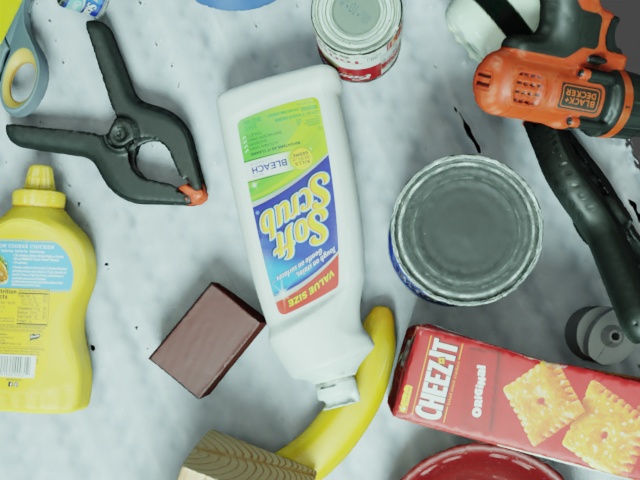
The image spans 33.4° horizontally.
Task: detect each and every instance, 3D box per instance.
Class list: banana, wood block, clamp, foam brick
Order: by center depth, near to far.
[{"bbox_3d":[-0.083,0.258,0.779,0.091,0.090,0.206,21,99,4],"label":"wood block"},{"bbox_3d":[0.217,-0.008,0.796,0.036,0.164,0.210,-36,62,23],"label":"clamp"},{"bbox_3d":[0.000,0.140,0.827,0.198,0.037,0.069,-44,86,0],"label":"banana"},{"bbox_3d":[-0.085,0.077,0.828,0.051,0.053,0.078,39,89,5],"label":"foam brick"},{"bbox_3d":[-0.166,-0.078,0.851,0.120,0.039,0.171,-44,81,9],"label":"clamp"}]

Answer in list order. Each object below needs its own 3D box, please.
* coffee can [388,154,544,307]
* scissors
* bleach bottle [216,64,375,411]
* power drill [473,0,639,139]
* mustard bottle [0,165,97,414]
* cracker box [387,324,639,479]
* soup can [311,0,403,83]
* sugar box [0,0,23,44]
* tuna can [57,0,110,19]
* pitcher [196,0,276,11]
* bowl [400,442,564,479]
[{"bbox_3d":[0.101,-0.002,0.778,0.103,0.140,0.103,0,87,3],"label":"coffee can"},{"bbox_3d":[-0.230,-0.183,0.859,0.096,0.016,0.202,27,88,27],"label":"scissors"},{"bbox_3d":[-0.005,0.001,0.810,0.102,0.068,0.251,-15,80,5],"label":"bleach bottle"},{"bbox_3d":[0.207,-0.166,0.757,0.184,0.057,0.188,5,101,-25],"label":"power drill"},{"bbox_3d":[-0.224,0.037,0.836,0.096,0.058,0.191,2,87,11],"label":"mustard bottle"},{"bbox_3d":[0.160,0.116,0.756,0.214,0.164,0.072,15,85,4],"label":"cracker box"},{"bbox_3d":[0.029,-0.162,0.812,0.068,0.102,0.068,0,87,3],"label":"soup can"},{"bbox_3d":[-0.252,-0.252,0.827,0.048,0.093,0.176,21,83,33],"label":"sugar box"},{"bbox_3d":[-0.178,-0.219,0.833,0.033,0.086,0.086,13,87,-23],"label":"tuna can"},{"bbox_3d":[-0.062,-0.273,0.754,0.145,0.243,0.149,24,81,6],"label":"pitcher"},{"bbox_3d":[0.121,0.231,0.805,0.162,0.055,0.162,0,86,3],"label":"bowl"}]
